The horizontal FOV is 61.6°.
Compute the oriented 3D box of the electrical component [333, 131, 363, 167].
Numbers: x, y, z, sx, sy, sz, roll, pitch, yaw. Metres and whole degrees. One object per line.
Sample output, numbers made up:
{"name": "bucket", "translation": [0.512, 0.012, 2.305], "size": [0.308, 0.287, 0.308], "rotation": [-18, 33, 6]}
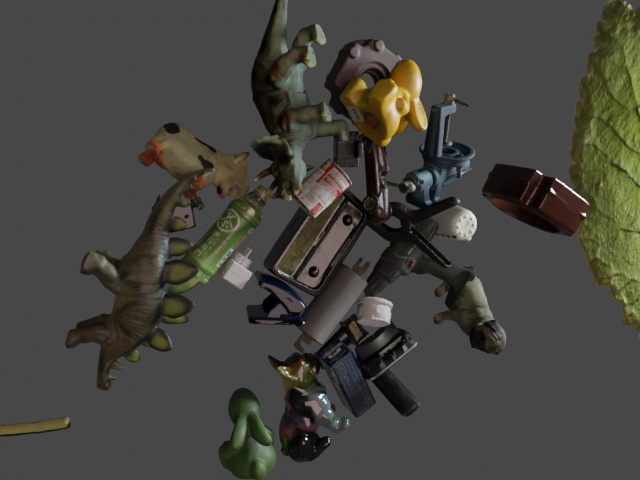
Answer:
{"name": "electrical component", "translation": [0.055, -0.182, 1.084], "size": [0.048, 0.119, 0.074], "rotation": [-1, 105, -3]}

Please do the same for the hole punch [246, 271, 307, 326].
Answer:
{"name": "hole punch", "translation": [-0.086, 0.117, 1.088], "size": [0.116, 0.142, 0.092], "rotation": [7, 94, -13]}

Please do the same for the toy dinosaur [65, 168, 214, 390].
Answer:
{"name": "toy dinosaur", "translation": [-0.318, 0.077, 0.958], "size": [0.198, 0.105, 0.470], "rotation": [16, 106, -13]}

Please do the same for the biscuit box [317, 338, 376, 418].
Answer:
{"name": "biscuit box", "translation": [0.061, 0.311, 1.198], "size": [0.063, 0.059, 0.202], "rotation": [-35, 128, -16]}

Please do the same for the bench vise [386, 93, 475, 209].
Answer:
{"name": "bench vise", "translation": [0.249, -0.192, 1.158], "size": [0.224, 0.129, 0.240], "rotation": [-16, 125, -27]}

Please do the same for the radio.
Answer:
{"name": "radio", "translation": [-0.002, -0.003, 1.125], "size": [0.131, 0.073, 0.229], "rotation": [36, 86, -25]}

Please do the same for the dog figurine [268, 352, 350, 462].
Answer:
{"name": "dog figurine", "translation": [-0.053, 0.349, 1.164], "size": [0.191, 0.108, 0.219], "rotation": [-41, 109, -7]}

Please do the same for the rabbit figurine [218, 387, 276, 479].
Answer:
{"name": "rabbit figurine", "translation": [-0.158, 0.399, 1.115], "size": [0.121, 0.159, 0.170], "rotation": [-10, 90, -11]}

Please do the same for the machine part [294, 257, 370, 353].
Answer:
{"name": "machine part", "translation": [0.024, 0.138, 1.166], "size": [0.079, 0.079, 0.243], "rotation": [40, 85, -25]}

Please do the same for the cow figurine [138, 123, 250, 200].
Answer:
{"name": "cow figurine", "translation": [-0.216, -0.142, 0.993], "size": [0.195, 0.085, 0.127], "rotation": [36, 59, -13]}

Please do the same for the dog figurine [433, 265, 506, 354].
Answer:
{"name": "dog figurine", "translation": [0.370, 0.160, 1.256], "size": [0.121, 0.191, 0.172], "rotation": [-6, 102, -23]}

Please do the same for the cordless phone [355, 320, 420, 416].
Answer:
{"name": "cordless phone", "translation": [0.177, 0.287, 1.200], "size": [0.146, 0.184, 0.088], "rotation": [-35, 144, -13]}

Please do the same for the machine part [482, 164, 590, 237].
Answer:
{"name": "machine part", "translation": [0.496, -0.092, 1.251], "size": [0.201, 0.201, 0.087], "rotation": [26, 93, -26]}

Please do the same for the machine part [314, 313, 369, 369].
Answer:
{"name": "machine part", "translation": [0.044, 0.232, 1.216], "size": [0.139, 0.039, 0.084], "rotation": [-41, 122, -13]}

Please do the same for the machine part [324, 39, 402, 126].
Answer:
{"name": "machine part", "translation": [0.100, -0.322, 1.113], "size": [0.179, 0.056, 0.179], "rotation": [-6, 104, -22]}

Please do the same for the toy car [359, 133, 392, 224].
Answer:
{"name": "toy car", "translation": [0.118, -0.133, 1.114], "size": [0.089, 0.053, 0.202], "rotation": [22, 63, -58]}

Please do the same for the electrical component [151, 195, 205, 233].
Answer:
{"name": "electrical component", "translation": [-0.270, -0.053, 1.015], "size": [0.102, 0.045, 0.078], "rotation": [-9, 103, -22]}

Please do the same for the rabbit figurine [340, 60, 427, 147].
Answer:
{"name": "rabbit figurine", "translation": [0.151, -0.276, 1.057], "size": [0.162, 0.122, 0.173], "rotation": [49, 63, -29]}

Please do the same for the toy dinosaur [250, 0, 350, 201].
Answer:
{"name": "toy dinosaur", "translation": [-0.069, -0.274, 1.012], "size": [0.192, 0.131, 0.404], "rotation": [-13, 90, 24]}

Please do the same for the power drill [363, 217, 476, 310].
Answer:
{"name": "power drill", "translation": [0.234, 0.075, 1.225], "size": [0.207, 0.086, 0.232], "rotation": [32, 81, 0]}
